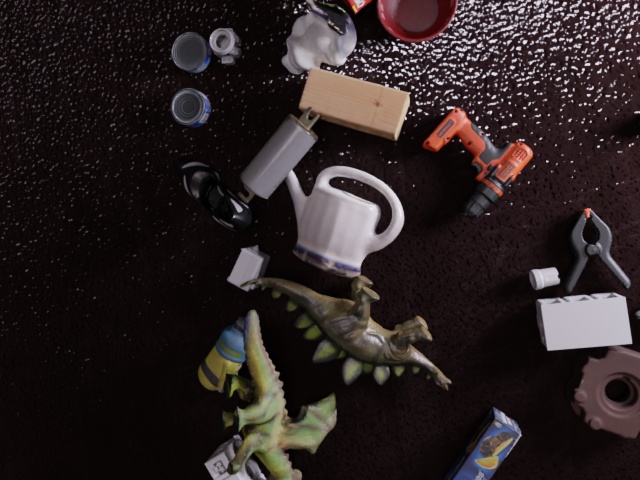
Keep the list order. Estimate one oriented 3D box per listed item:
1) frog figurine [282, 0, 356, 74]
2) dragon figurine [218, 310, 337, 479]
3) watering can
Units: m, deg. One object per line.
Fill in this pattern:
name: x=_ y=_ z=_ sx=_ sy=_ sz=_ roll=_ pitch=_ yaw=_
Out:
frog figurine: x=-0.003 y=-0.415 z=1.095 sx=0.137 sy=0.125 sz=0.156 roll=36 pitch=135 yaw=0
dragon figurine: x=-0.078 y=0.357 z=1.092 sx=0.242 sy=0.123 sz=0.408 roll=9 pitch=96 yaw=-23
watering can: x=0.003 y=-0.055 z=1.089 sx=0.349 sy=0.104 sz=0.223 roll=21 pitch=95 yaw=23
